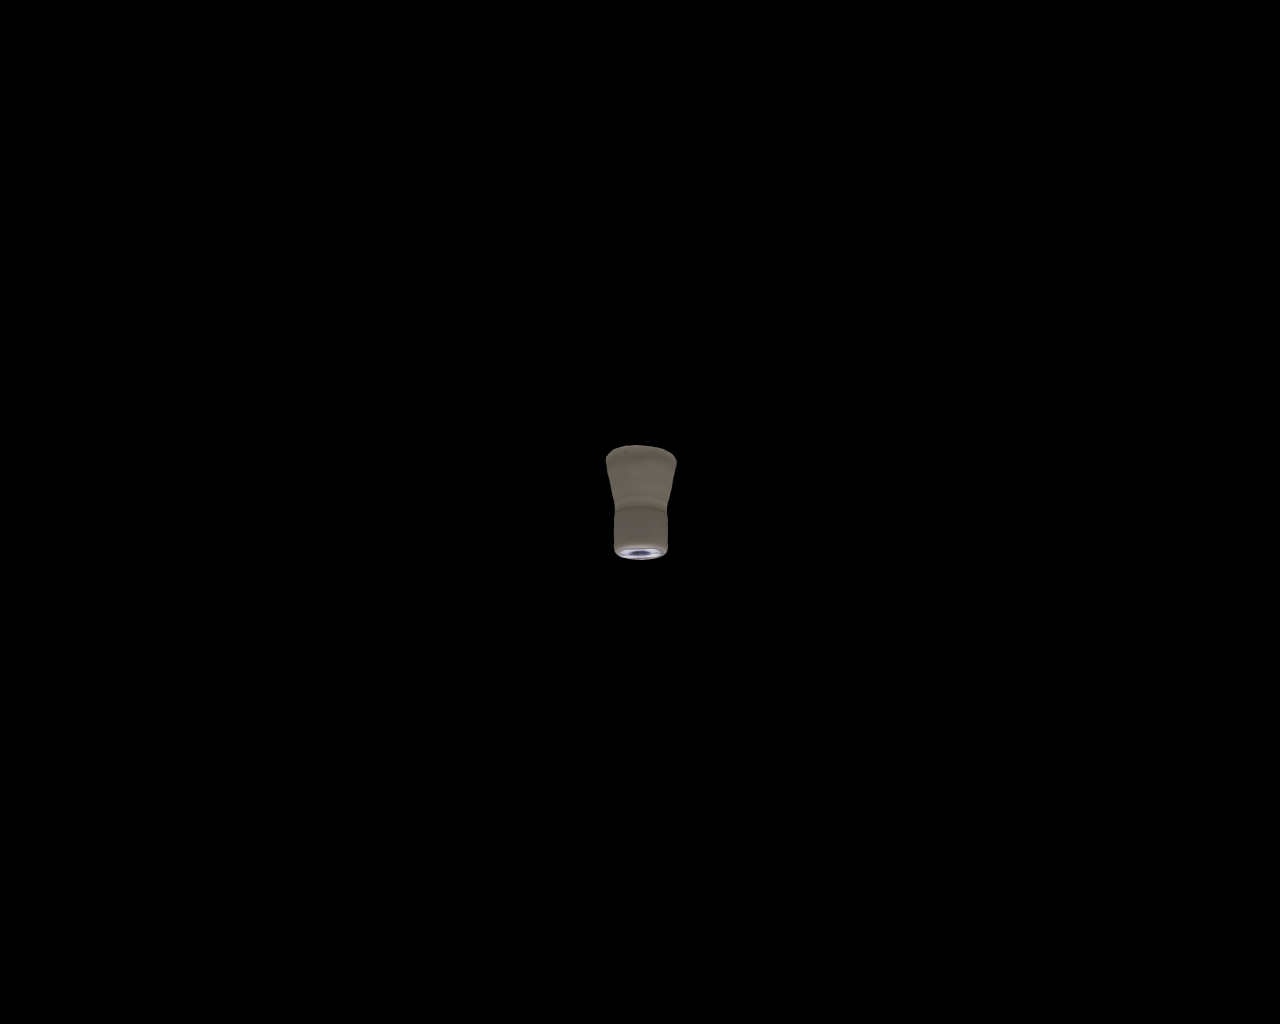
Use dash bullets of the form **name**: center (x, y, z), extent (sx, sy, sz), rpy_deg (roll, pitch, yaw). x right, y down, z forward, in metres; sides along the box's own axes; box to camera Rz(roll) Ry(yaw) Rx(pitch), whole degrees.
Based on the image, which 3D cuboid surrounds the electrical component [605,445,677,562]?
- **electrical component**: center (0.001, -0.003, 0.650), extent (0.044, 0.065, 0.044), rpy_deg (0, -19, 0)
